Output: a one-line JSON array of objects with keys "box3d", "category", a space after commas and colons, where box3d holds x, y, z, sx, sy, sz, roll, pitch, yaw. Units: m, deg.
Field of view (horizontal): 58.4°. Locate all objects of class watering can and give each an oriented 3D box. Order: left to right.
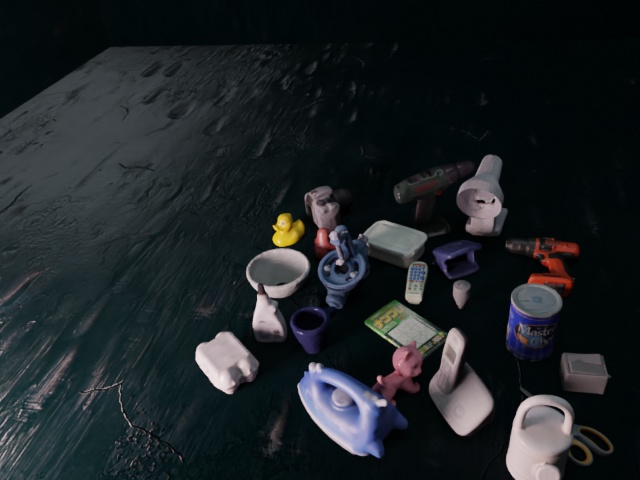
[{"box3d": [0.388, 0.345, 0.993, 0.101, 0.194, 0.172, -10, 37, -5], "category": "watering can"}]

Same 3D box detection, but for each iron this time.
[{"box3d": [0.043, 0.310, 1.138, 0.257, 0.142, 0.119, 24, 46, 34], "category": "iron"}]

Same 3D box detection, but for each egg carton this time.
[{"box3d": [-0.211, 0.273, 1.287, 0.107, 0.069, 0.149, -29, 42, -27], "category": "egg carton"}]

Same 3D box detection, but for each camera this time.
[{"box3d": [0.035, -0.110, 1.736, 0.137, 0.101, 0.142, -20, 38, -17], "category": "camera"}]

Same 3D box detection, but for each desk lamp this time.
[{"box3d": [0.454, -0.113, 1.581, 0.117, 0.214, 0.203, 11, 40, 23], "category": "desk lamp"}]

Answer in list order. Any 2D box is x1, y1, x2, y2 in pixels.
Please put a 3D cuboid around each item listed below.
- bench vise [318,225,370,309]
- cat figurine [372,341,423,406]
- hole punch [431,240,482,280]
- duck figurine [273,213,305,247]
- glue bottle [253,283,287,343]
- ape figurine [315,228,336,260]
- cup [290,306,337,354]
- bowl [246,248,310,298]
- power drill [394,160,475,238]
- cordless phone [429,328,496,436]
[{"box3d": [0.058, 0.034, 1.439, 0.121, 0.220, 0.207, 0, 37, 10], "category": "bench vise"}, {"box3d": [0.166, 0.271, 1.191, 0.128, 0.118, 0.067, -27, 41, -25], "category": "cat figurine"}, {"box3d": [0.356, 0.036, 1.499, 0.109, 0.091, 0.100, -18, 38, -14], "category": "hole punch"}, {"box3d": [-0.095, -0.040, 1.675, 0.105, 0.086, 0.077, -29, 42, -27], "category": "duck figurine"}, {"box3d": [-0.124, 0.167, 1.328, 0.078, 0.173, 0.037, -1, 37, 8], "category": "glue bottle"}, {"box3d": [0.015, 0.006, 1.592, 0.076, 0.092, 0.077, -32, 43, -30], "category": "ape figurine"}, {"box3d": [-0.008, 0.208, 1.321, 0.118, 0.095, 0.091, -27, 41, -25], "category": "cup"}, {"box3d": [-0.105, 0.099, 1.500, 0.167, 0.075, 0.167, -4, 37, 3], "category": "bowl"}, {"box3d": [0.321, -0.114, 1.607, 0.229, 0.209, 0.075, -12, 37, -7], "category": "power drill"}, {"box3d": [0.279, 0.273, 1.113, 0.094, 0.185, 0.147, -19, 38, -16], "category": "cordless phone"}]
